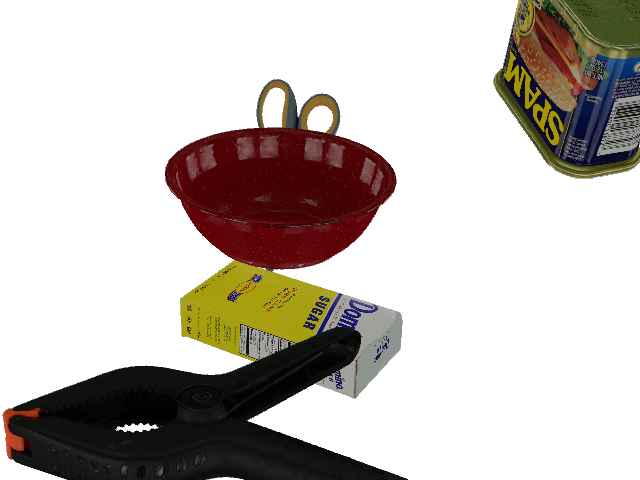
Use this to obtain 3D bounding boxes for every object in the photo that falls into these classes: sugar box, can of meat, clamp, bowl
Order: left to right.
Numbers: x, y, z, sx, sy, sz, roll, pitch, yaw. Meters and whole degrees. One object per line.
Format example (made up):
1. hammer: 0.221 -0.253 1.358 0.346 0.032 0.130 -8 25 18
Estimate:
1. clamp: -0.059 0.093 0.573 0.210 0.036 0.164 1 24 -3
2. bowl: -0.028 -0.025 0.755 0.162 0.055 0.162 2 28 -1
3. sugar box: -0.026 0.073 0.934 0.176 0.048 0.093 14 29 25
4. can of meat: 0.143 -0.099 0.583 0.057 0.084 0.102 -10 48 -15

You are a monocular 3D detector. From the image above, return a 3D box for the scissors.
1. scissors: -0.020 -0.070 1.099 0.096 0.202 0.016 -6 -9 -6
